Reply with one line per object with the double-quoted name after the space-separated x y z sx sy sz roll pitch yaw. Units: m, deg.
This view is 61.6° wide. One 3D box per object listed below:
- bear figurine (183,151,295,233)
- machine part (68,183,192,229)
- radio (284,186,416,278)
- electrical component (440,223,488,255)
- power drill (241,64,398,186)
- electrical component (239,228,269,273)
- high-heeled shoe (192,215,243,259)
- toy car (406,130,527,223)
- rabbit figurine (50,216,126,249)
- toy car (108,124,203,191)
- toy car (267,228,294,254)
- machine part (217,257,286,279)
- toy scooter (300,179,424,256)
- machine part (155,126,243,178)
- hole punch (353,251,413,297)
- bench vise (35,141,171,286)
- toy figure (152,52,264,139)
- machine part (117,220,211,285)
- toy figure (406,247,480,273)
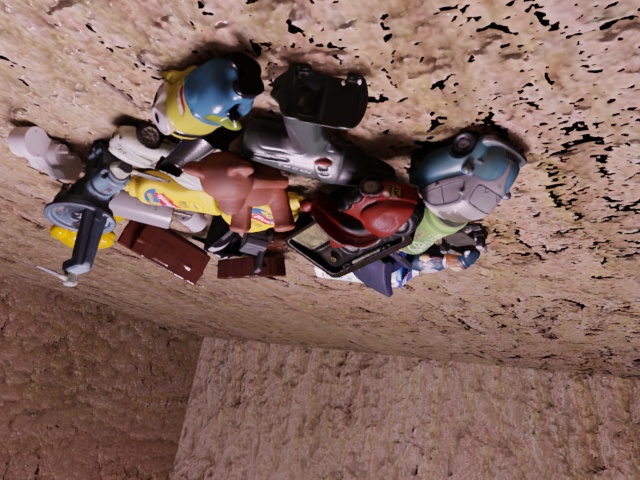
-0.118 -0.069 0.826 0.120 0.131 0.196 -2 -173 13 "bear figurine"
-0.379 -0.079 1.083 0.243 0.079 0.079 16 161 -15 "machine part"
0.055 -0.020 0.926 0.131 0.073 0.229 40 143 -17 "radio"
0.271 -0.001 1.019 0.102 0.045 0.078 -6 157 41 "electrical component"
0.011 -0.139 0.712 0.232 0.086 0.207 12 169 -2 "power drill"
-0.141 0.007 1.151 0.048 0.119 0.075 15 164 -17 "electrical component"
-0.198 0.004 1.237 0.145 0.086 0.249 19 165 -31 "high-heeled shoe"
0.195 -0.077 0.743 0.109 0.103 0.162 25 155 -36 "toy car"
-0.484 -0.059 1.154 0.173 0.122 0.162 -21 171 17 "rabbit figurine"
-0.244 -0.130 0.888 0.201 0.056 0.074 24 157 -35 "toy car"
-0.042 0.003 1.194 0.202 0.053 0.089 0 157 32 "toy car"
-0.177 0.071 1.396 0.179 0.056 0.179 -2 177 0 "machine part"
0.051 -0.040 0.777 0.135 0.075 0.184 30 144 -24 "toy scooter"
-0.186 -0.141 0.804 0.139 0.039 0.084 -29 149 25 "machine part"
0.115 0.049 1.124 0.142 0.092 0.115 33 176 40 "hole punch"
-0.394 -0.040 0.926 0.224 0.240 0.128 -13 151 30 "bench vise"
-0.139 -0.172 0.670 0.180 0.082 0.089 -9 152 40 "toy figure"
-0.363 0.019 1.258 0.201 0.087 0.201 32 169 -16 "machine part"
0.261 0.040 1.138 0.155 0.064 0.057 0 114 30 "toy figure"
